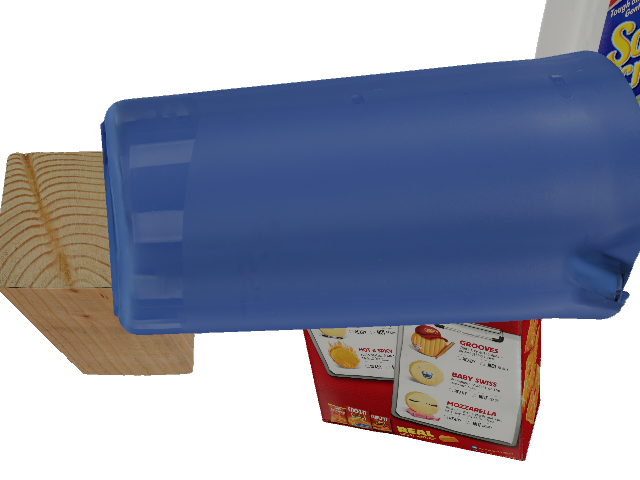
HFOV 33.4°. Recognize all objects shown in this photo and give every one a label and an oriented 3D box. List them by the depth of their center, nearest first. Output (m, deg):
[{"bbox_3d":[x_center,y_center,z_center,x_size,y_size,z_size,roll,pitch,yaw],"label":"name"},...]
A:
[{"bbox_3d":[0.019,-0.024,0.517,0.242,0.145,0.149,-4,-8,-11],"label":"pitcher"},{"bbox_3d":[0.174,-0.133,0.648,0.102,0.251,0.068,-12,31,-17],"label":"bleach bottle"},{"bbox_3d":[-0.146,0.024,0.738,0.090,0.091,0.206,0,-21,3],"label":"wood block"},{"bbox_3d":[0.073,0.057,0.769,0.164,0.214,0.072,8,45,20],"label":"cracker box"}]
